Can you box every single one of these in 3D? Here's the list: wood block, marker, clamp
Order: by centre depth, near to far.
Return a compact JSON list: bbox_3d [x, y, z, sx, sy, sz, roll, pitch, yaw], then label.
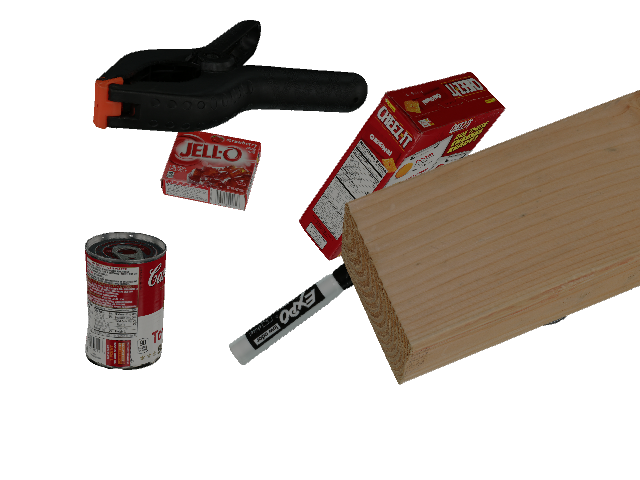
[{"bbox_3d":[0.124,-0.005,0.614,0.206,0.091,0.090,-21,-19,-8],"label":"wood block"},{"bbox_3d":[-0.069,-0.103,0.663,0.171,0.039,0.120,-10,29,-33],"label":"clamp"},{"bbox_3d":[-0.013,0.049,0.780,0.121,0.020,0.020,-36,-2,3],"label":"marker"}]

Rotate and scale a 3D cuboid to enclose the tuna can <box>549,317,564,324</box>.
[{"bbox_3d":[0.166,0.038,0.891,0.086,0.034,0.086,3,23,-1],"label":"tuna can"}]

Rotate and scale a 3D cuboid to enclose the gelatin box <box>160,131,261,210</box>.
[{"bbox_3d":[-0.112,-0.075,1.095,0.089,0.073,0.030,12,-37,2],"label":"gelatin box"}]

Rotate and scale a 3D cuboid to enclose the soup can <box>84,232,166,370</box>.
[{"bbox_3d":[-0.168,0.052,0.914,0.068,0.102,0.068,4,20,-2],"label":"soup can"}]

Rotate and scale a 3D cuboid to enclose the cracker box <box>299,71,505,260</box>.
[{"bbox_3d":[0.089,-0.086,1.217,0.163,0.072,0.214,-22,-25,-45],"label":"cracker box"}]
